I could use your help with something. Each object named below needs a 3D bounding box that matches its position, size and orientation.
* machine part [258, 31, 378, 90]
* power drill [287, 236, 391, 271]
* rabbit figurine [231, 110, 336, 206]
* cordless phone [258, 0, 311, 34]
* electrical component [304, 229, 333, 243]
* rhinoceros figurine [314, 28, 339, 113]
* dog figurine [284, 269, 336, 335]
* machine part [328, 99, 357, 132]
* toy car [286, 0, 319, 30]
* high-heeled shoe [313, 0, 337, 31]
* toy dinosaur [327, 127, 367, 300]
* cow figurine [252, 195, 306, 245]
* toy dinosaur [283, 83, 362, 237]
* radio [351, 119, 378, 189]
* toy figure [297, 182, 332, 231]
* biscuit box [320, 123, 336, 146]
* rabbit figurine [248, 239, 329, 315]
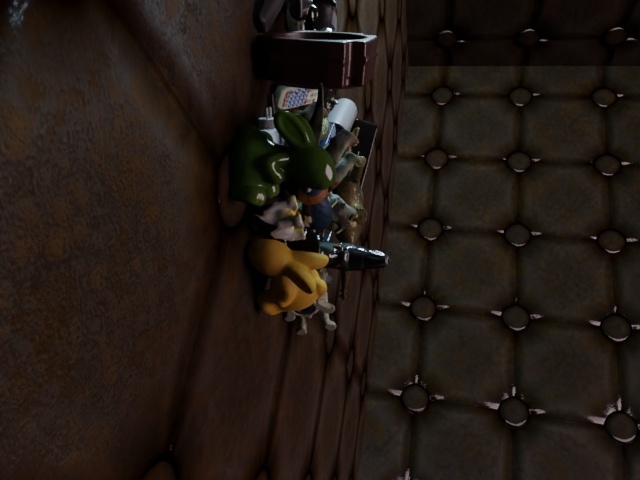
[{"bbox_3d":[0.000,-0.339,1.007,0.201,0.202,0.087,-60,154,-62],"label":"machine part"},{"bbox_3d":[0.018,0.031,1.201,0.207,0.232,0.086,-3,96,-59],"label":"power drill"},{"bbox_3d":[-0.054,-0.136,0.916,0.121,0.170,0.159,-25,120,-75],"label":"rabbit figurine"},{"bbox_3d":[-0.065,-0.449,1.006,0.146,0.089,0.184,99,15,-81],"label":"cordless phone"},{"bbox_3d":[0.013,0.016,1.358,0.048,0.119,0.074,-70,157,-47],"label":"electrical component"},{"bbox_3d":[0.013,-0.389,1.235,0.112,0.073,0.190,-114,-158,-54],"label":"rhinoceros figurine"},{"bbox_3d":[-0.027,0.110,1.309,0.172,0.121,0.191,84,3,-49],"label":"dog figurine"},{"bbox_3d":[0.054,-0.331,1.510,0.243,0.079,0.079,-69,159,-50],"label":"machine part"},{"bbox_3d":[-0.039,-0.421,1.142,0.073,0.056,0.201,-37,129,-64],"label":"toy car"},{"bbox_3d":[0.000,-0.505,1.306,0.145,0.086,0.248,-112,-153,-44],"label":"high-heeled shoe"},{"bbox_3d":[0.075,-0.067,1.447,0.198,0.105,0.471,12,85,-85],"label":"toy dinosaur"},{"bbox_3d":[-0.079,-0.025,1.042,0.167,0.098,0.068,88,-13,-75],"label":"cow figurine"},{"bbox_3d":[-0.018,-0.140,1.079,0.192,0.131,0.404,-55,156,-8],"label":"toy dinosaur"},{"bbox_3d":[0.101,-0.235,1.614,0.131,0.073,0.229,160,-54,-81],"label":"radio"},{"bbox_3d":[-0.011,-0.078,1.016,0.154,0.058,0.064,75,21,-52],"label":"toy figure"},{"bbox_3d":[-0.008,-0.216,1.316,0.203,0.063,0.059,-71,159,-49],"label":"biscuit box"},{"bbox_3d":[-0.068,0.064,1.022,0.173,0.163,0.122,56,50,-42],"label":"rabbit figurine"}]
